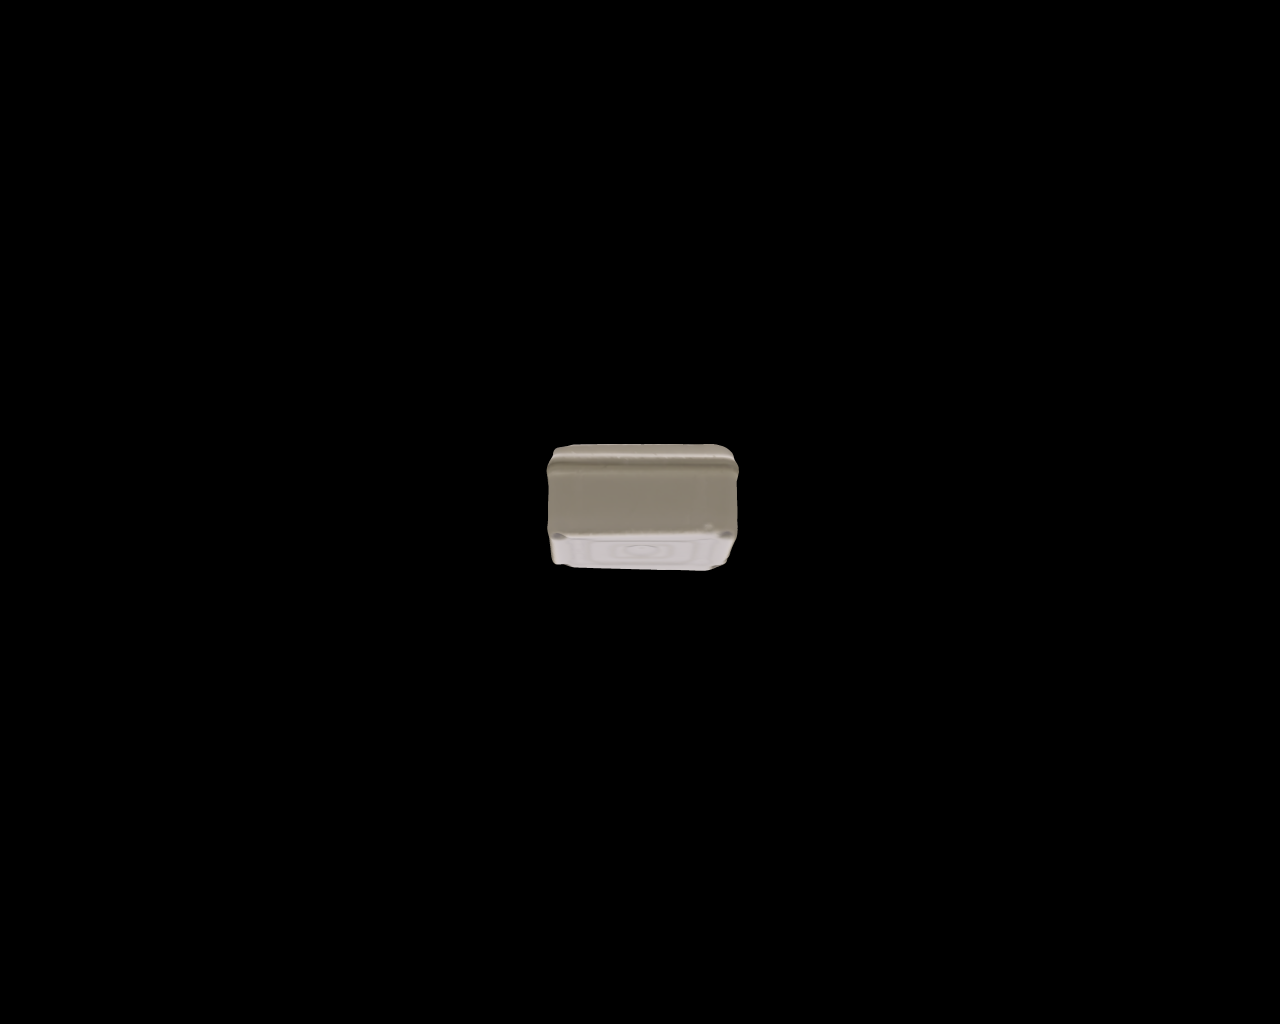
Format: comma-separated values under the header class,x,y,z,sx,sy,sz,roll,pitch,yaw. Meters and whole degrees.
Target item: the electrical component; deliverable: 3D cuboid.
class,x,y,z,sx,sy,sz,roll,pitch,yaw
electrical component,0.001,-0.003,0.650,0.113,0.057,0.078,1,-19,-2
